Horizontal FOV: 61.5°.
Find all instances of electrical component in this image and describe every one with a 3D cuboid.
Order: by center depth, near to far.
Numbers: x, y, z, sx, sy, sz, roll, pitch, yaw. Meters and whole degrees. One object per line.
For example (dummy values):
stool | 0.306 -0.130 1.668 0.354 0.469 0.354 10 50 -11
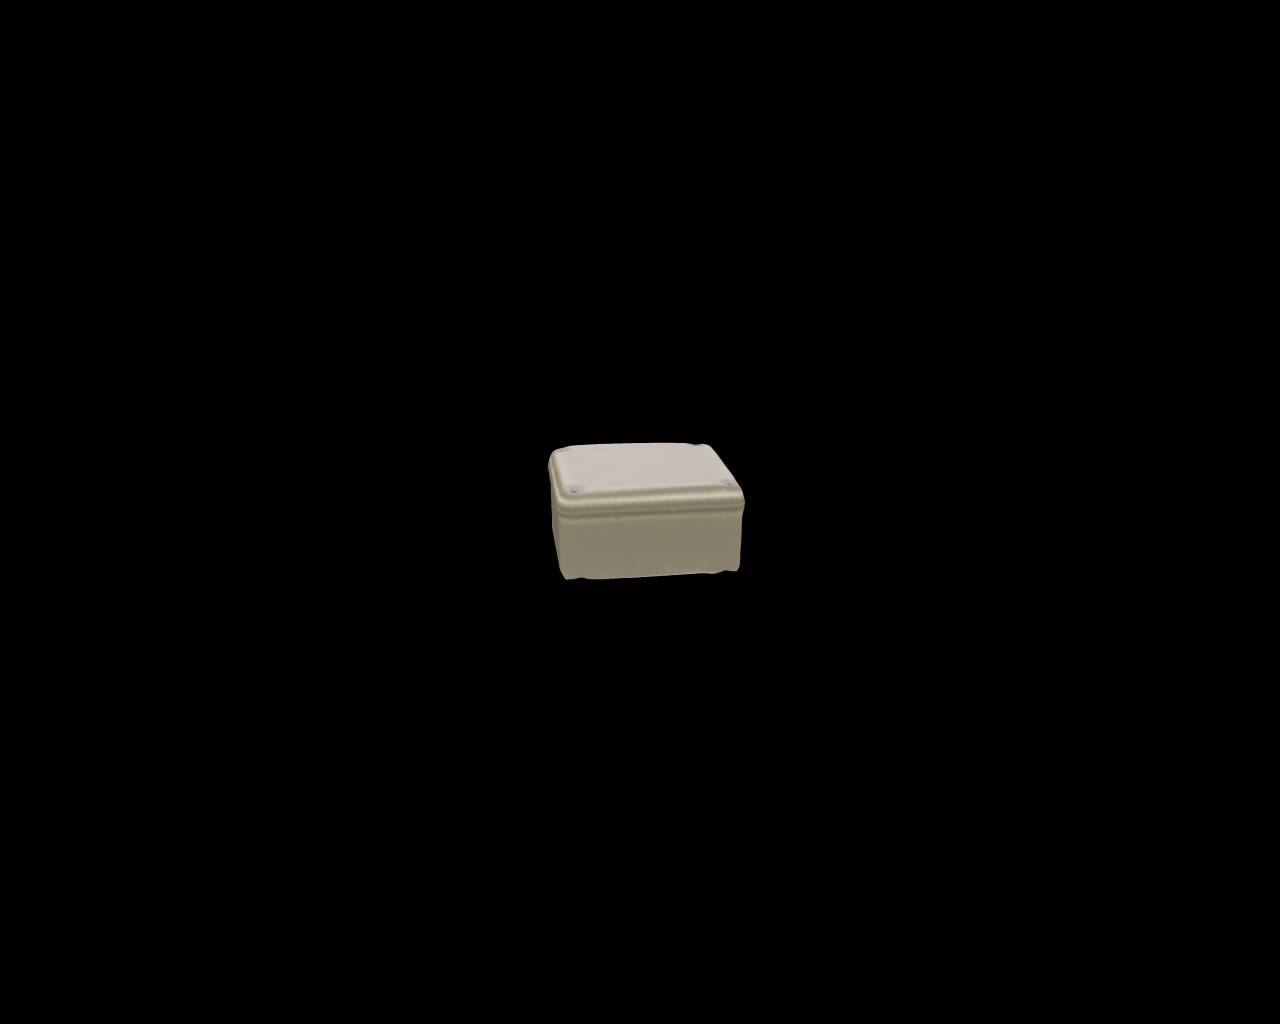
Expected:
electrical component | 0.001 -0.003 0.650 0.109 0.056 0.109 -2 18 -7
